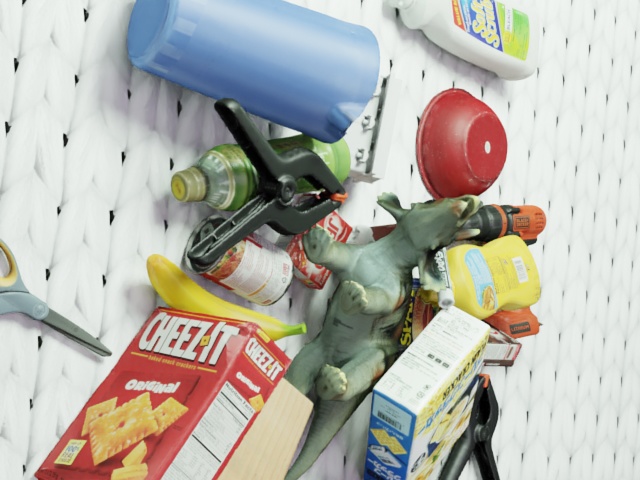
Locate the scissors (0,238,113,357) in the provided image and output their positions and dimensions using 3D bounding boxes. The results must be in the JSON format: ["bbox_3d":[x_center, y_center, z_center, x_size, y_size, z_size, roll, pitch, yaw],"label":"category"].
[{"bbox_3d":[-0.282,0.074,0.997,0.096,0.016,0.201,-51,123,-28],"label":"scissors"}]

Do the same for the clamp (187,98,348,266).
[{"bbox_3d":[-0.047,-0.062,1.097,0.209,0.036,0.164,-6,108,-48],"label":"clamp"}]

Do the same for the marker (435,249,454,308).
[{"bbox_3d":[0.145,0.029,1.283,0.020,0.020,0.121,40,33,-37],"label":"marker"}]

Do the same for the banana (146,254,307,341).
[{"bbox_3d":[-0.110,0.068,1.126,0.197,0.070,0.037,26,38,-29],"label":"banana"}]

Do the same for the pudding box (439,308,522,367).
[{"bbox_3d":[0.190,0.123,1.378,0.089,0.114,0.039,6,112,-43],"label":"pudding box"}]

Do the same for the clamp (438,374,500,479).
[{"bbox_3d":[0.203,0.268,1.449,0.120,0.039,0.171,1,86,-48],"label":"clamp"}]

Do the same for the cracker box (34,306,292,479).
[{"bbox_3d":[-0.151,0.170,1.023,0.072,0.164,0.213,52,59,-34],"label":"cracker box"}]

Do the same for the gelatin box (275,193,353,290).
[{"bbox_3d":[-0.008,0.001,1.241,0.073,0.030,0.089,43,65,-34],"label":"gelatin box"}]

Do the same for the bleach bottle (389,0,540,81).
[{"bbox_3d":[0.185,-0.282,1.392,0.250,0.068,0.102,7,86,-41],"label":"bleach bottle"}]

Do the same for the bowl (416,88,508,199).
[{"bbox_3d":[0.200,-0.123,1.417,0.161,0.055,0.162,-3,94,-43],"label":"bowl"}]

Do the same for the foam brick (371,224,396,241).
[{"bbox_3d":[0.106,0.005,1.335,0.078,0.053,0.051,-7,97,-44],"label":"foam brick"}]

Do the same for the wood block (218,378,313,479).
[{"bbox_3d":[-0.095,0.233,1.079,0.090,0.091,0.206,42,45,-18],"label":"wood block"}]

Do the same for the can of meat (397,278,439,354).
[{"bbox_3d":[0.103,0.094,1.334,0.083,0.058,0.102,5,88,-46],"label":"can of meat"}]

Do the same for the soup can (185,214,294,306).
[{"bbox_3d":[-0.085,0.023,1.145,0.102,0.069,0.068,31,71,-40],"label":"soup can"}]

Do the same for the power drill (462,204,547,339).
[{"bbox_3d":[0.244,0.044,1.464,0.184,0.057,0.188,-4,96,-39],"label":"power drill"}]

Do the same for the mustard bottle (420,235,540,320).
[{"bbox_3d":[0.196,0.052,1.343,0.191,0.058,0.096,-10,81,-42],"label":"mustard bottle"}]

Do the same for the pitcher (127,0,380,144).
[{"bbox_3d":[-0.071,-0.200,1.104,0.242,0.149,0.145,15,84,-32],"label":"pitcher"}]
